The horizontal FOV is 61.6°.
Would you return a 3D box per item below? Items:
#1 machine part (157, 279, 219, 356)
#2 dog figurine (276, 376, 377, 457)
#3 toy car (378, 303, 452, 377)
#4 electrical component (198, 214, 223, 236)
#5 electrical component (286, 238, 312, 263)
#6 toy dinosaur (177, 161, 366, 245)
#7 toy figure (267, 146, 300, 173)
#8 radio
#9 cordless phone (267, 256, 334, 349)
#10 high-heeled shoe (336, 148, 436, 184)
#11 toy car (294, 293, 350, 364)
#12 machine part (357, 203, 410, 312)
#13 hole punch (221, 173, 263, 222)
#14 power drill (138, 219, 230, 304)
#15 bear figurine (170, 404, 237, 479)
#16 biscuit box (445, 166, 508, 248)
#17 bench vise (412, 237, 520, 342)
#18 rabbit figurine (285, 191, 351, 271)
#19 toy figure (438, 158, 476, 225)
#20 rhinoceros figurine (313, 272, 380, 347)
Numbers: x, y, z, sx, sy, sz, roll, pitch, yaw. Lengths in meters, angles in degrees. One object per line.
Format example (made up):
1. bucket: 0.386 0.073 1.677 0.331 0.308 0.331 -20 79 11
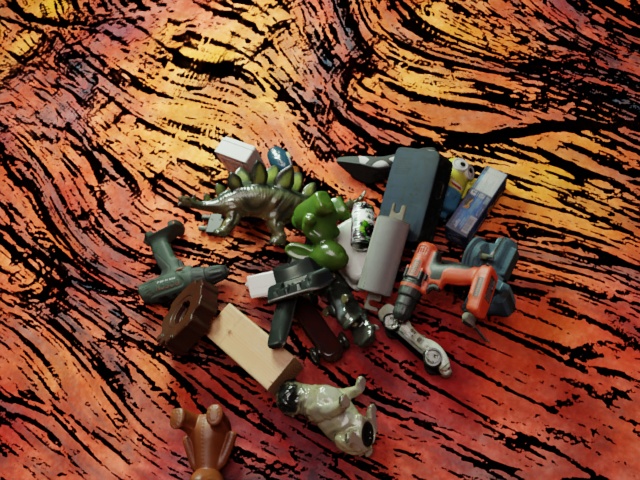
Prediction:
1. machine part: -0.304 0.174 1.241 0.179 0.056 0.179 -38 29 26
2. dog figurine: 0.008 0.367 1.109 0.191 0.121 0.172 -14 85 34
3. toy car: 0.203 0.216 1.149 0.056 0.073 0.202 -43 61 -12
4. electrical component: -0.275 -0.042 1.428 0.094 0.021 0.063 4 62 15
5. electrical component: -0.036 0.033 1.320 0.075 0.047 0.119 14 67 19
6. toy dinosaur: -0.109 -0.086 1.314 0.471 0.105 0.198 6 92 -22
7. toy figure: -0.089 -0.189 1.448 0.058 0.064 0.154 -11 56 -38
8. radio: 0.220 -0.097 1.259 0.131 0.073 0.229 11 85 43
9. cordless phone: -0.053 0.140 1.154 0.147 0.088 0.184 -19 43 32
10. high-heeled shoe: 0.177 -0.213 1.392 0.249 0.086 0.145 22 65 18
11. toy car: -0.014 0.193 1.221 0.089 0.053 0.202 -28 54 -16
12. machine part: 0.140 0.036 1.183 0.079 0.079 0.243 16 87 20
13. hole punch: -0.186 -0.108 1.418 0.116 0.092 0.142 -10 56 48
14. power drill: -0.357 0.053 1.368 0.232 0.086 0.207 -25 67 1
15. bear figurine: -0.239 0.450 1.090 0.120 0.131 0.196 -7 54 12
16. biscuit box: 0.373 -0.079 1.283 0.059 0.062 0.202 30 72 24
17. bench vise: 0.320 0.082 1.180 0.241 0.128 0.223 14 74 41
18. rabbit figurine: -0.003 -0.004 1.222 0.159 0.121 0.170 -26 69 19
19. toy figure: 0.309 -0.122 1.310 0.089 0.082 0.180 13 69 47
20. rhinoceros figurine: 0.059 0.157 1.200 0.073 0.112 0.190 -43 46 10
